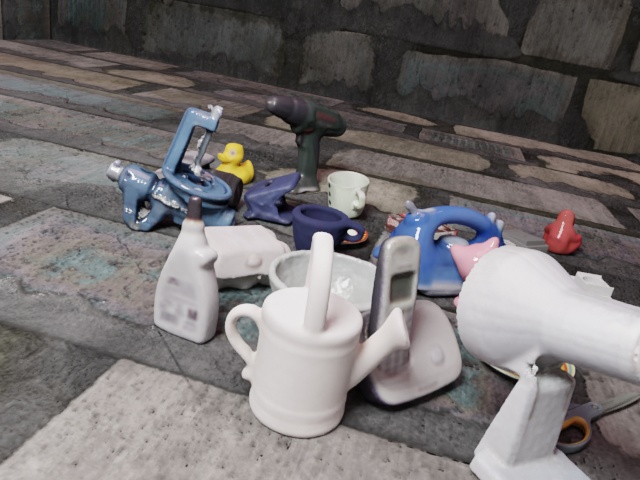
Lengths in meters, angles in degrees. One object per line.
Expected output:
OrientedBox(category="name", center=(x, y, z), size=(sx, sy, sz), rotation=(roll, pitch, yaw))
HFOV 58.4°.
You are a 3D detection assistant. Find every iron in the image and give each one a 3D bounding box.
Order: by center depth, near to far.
OrientedBox(category="iron", center=(0.225, 0.005, 0.940), size=(0.259, 0.141, 0.118), rotation=(0, 24, -24))

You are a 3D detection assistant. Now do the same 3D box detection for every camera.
OrientedBox(category="camera", center=(-0.221, -0.107, 1.071), size=(0.136, 0.101, 0.143), rotation=(13, 22, 8))

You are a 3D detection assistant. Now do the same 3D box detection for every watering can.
OrientedBox(category="watering can", center=(-0.001, 0.085, 0.565), size=(0.173, 0.194, 0.100), rotation=(1, 23, -22))

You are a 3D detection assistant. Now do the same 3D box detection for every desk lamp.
OrientedBox(category="desk lamp", center=(0.214, 0.131, 0.523), size=(0.118, 0.213, 0.202), rotation=(-2, 25, -29))

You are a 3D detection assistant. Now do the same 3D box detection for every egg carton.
OrientedBox(category="egg carton", center=(-0.117, 0.026, 0.829), size=(0.151, 0.069, 0.107), rotation=(-3, 25, -31))

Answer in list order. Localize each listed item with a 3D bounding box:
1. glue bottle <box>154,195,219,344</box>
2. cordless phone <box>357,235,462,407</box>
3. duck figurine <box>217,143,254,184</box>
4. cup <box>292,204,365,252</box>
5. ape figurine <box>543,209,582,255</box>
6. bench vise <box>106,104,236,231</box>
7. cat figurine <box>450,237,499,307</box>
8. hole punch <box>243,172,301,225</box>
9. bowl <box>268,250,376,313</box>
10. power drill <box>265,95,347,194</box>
OrientedBox(category="glue bottle", center=(-0.149, 0.031, 0.661), size=(0.078, 0.173, 0.037), rotation=(18, 23, 19))
OrientedBox(category="cordless phone", center=(0.104, 0.081, 0.637), size=(0.148, 0.185, 0.093), rotation=(-9, 29, -40))
OrientedBox(category="duck figurine", center=(-0.189, -0.172, 1.266), size=(0.077, 0.086, 0.105), rotation=(25, 26, 33))
OrientedBox(category="cup", center=(0.008, 0.003, 0.909), size=(0.117, 0.095, 0.092), rotation=(13, 22, 6))
OrientedBox(category="ape figurine", center=(0.510, -0.020, 1.202), size=(0.076, 0.092, 0.077), rotation=(-9, 29, -40))
OrientedBox(category="bench vise", center=(-0.232, -0.114, 0.919), size=(0.208, 0.220, 0.121), rotation=(2, 23, -21))
OrientedBox(category="cat figurine", center=(0.252, 0.056, 0.859), size=(0.067, 0.118, 0.127), rotation=(-9, 28, -39))
OrientedBox(category="hole punch", center=(-0.091, -0.088, 1.095), size=(0.101, 0.091, 0.108), rotation=(11, 22, 2))
OrientedBox(category="bowl", center=(0.011, 0.079, 0.750), size=(0.167, 0.075, 0.167), rotation=(9, 22, -3))
OrientedBox(category="power drill", center=(-0.039, -0.213, 1.271), size=(0.075, 0.208, 0.230), rotation=(28, 27, 37))
